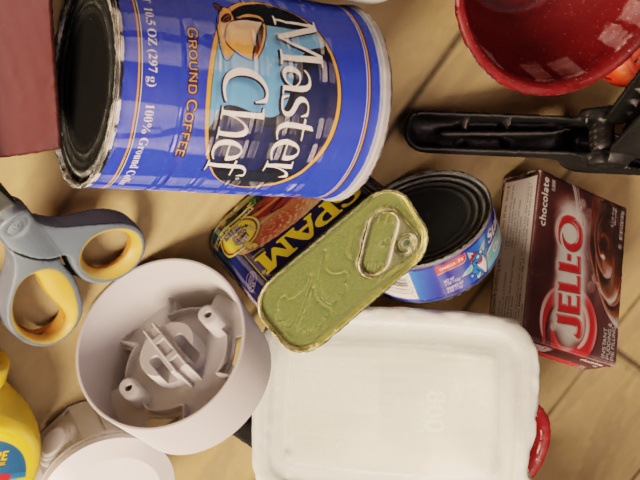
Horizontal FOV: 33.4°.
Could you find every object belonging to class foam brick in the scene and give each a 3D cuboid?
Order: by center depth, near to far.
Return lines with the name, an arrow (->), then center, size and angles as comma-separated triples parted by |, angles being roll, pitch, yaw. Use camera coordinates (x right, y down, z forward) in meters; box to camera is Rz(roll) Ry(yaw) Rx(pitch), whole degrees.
foam brick -> -0.152, -0.082, 0.497 | 0.051, 0.053, 0.078 | -10, 120, -24

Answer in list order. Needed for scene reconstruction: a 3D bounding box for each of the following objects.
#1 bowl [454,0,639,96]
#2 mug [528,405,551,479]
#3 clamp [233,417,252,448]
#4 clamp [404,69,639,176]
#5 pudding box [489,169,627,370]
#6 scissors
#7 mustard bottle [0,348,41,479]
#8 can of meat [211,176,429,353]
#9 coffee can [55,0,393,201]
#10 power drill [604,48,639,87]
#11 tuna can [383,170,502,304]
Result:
bowl -> 0.131, -0.167, 0.606 | 0.161, 0.055, 0.162 | -13, 120, -23
mug -> 0.099, 0.114, 0.719 | 0.093, 0.082, 0.117 | 11, 109, -32
clamp -> -0.018, 0.167, 0.708 | 0.171, 0.039, 0.120 | 11, 105, -30
clamp -> 0.164, -0.063, 0.658 | 0.209, 0.165, 0.036 | 8, 81, -53
pudding box -> 0.156, 0.021, 0.698 | 0.089, 0.039, 0.113 | 19, 70, -35
scissors -> -0.133, -0.016, 0.521 | 0.096, 0.016, 0.202 | -33, 151, -25
mustard bottle -> -0.203, 0.127, 0.576 | 0.096, 0.058, 0.192 | 9, 110, -27
can of meat -> -0.004, 0.001, 0.602 | 0.102, 0.084, 0.057 | -40, 127, -4
coffee can -> -0.050, -0.073, 0.526 | 0.140, 0.103, 0.103 | 1, 114, -29
power drill -> 0.277, -0.145, 0.698 | 0.187, 0.057, 0.184 | 35, 99, -34
tuna can -> 0.064, -0.002, 0.637 | 0.086, 0.086, 0.033 | -32, 128, -10
